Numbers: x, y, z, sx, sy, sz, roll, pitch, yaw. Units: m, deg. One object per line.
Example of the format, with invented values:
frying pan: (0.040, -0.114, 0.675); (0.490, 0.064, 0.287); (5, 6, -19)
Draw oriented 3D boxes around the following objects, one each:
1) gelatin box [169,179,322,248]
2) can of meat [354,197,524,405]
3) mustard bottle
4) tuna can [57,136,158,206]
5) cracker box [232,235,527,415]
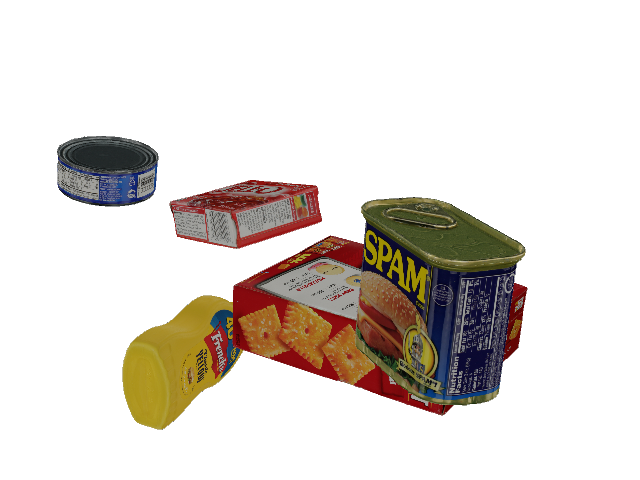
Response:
gelatin box: (-0.054, -0.021, 0.759); (0.073, 0.030, 0.089); (-18, 16, -33)
can of meat: (0.060, 0.031, 0.580); (0.057, 0.084, 0.102); (-5, 21, -25)
mustard bottle: (-0.126, 0.110, 1.103); (0.058, 0.096, 0.191); (10, 24, 25)
tuna can: (-0.184, -0.060, 0.922); (0.086, 0.034, 0.086); (6, 24, -3)
cracker box: (0.053, 0.070, 0.958); (0.214, 0.072, 0.163); (15, 24, 29)
